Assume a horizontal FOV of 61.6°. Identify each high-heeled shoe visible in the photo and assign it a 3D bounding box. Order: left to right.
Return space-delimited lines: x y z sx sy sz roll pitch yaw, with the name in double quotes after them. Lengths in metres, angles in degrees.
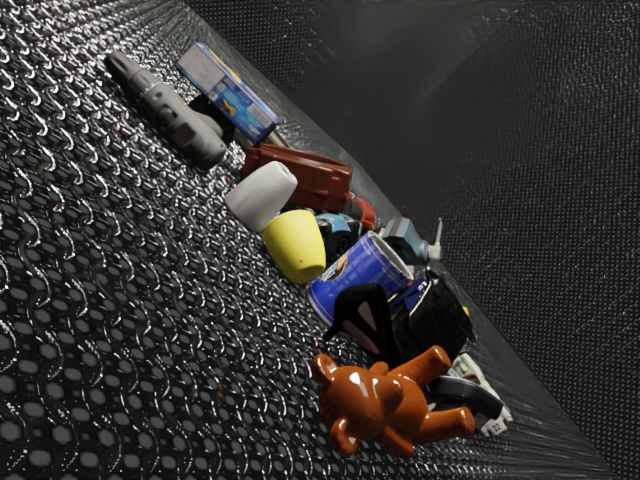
0.113 0.155 0.732 0.248 0.145 0.086 36 41 -9 "high-heeled shoe"

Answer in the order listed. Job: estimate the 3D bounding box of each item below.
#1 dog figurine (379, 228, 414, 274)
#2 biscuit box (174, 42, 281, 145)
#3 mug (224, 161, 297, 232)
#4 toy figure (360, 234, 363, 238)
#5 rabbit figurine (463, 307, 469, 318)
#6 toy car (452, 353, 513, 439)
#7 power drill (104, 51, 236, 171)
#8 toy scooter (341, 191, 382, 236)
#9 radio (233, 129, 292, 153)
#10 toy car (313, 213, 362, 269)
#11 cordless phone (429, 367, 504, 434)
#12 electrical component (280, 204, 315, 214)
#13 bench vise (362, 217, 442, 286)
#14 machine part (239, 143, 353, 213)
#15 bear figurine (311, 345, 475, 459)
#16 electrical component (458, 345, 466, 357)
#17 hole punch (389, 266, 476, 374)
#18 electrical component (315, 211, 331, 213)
0.129 0.035 1.366 0.172 0.121 0.191 13 -4 -24 "dog figurine"
-0.164 -0.264 0.975 0.202 0.059 0.063 44 15 -10 "biscuit box"
-0.086 -0.074 0.886 0.081 0.107 0.109 53 15 17 "mug"
0.044 -0.072 1.379 0.180 0.082 0.089 51 30 -19 "toy figure"
0.250 0.168 1.176 0.162 0.122 0.173 34 -4 12 "rabbit figurine"
0.319 0.314 1.107 0.056 0.073 0.202 43 12 -35 "toy car"
-0.234 -0.219 0.911 0.232 0.086 0.207 46 8 0 "power drill"
0.080 -0.051 1.161 0.135 0.075 0.184 32 8 -29 "toy scooter"
-0.107 -0.197 1.270 0.230 0.073 0.131 51 13 18 "radio"
-0.002 -0.003 0.996 0.103 0.109 0.161 26 16 35 "toy car"
0.246 0.262 1.019 0.146 0.089 0.184 37 11 -38 "cordless phone"
-0.026 -0.032 1.097 0.119 0.048 0.074 52 14 31 "electrical component"
0.149 0.069 1.092 0.129 0.224 0.240 -75 151 -54 "bench vise"
-0.041 -0.124 1.032 0.201 0.087 0.201 15 14 2 "machine part"
0.082 0.180 0.616 0.195 0.132 0.120 41 27 -54 "bear figurine"
0.251 0.230 1.103 0.078 0.102 0.045 74 -5 -71 "electrical component"
0.154 0.127 0.806 0.142 0.116 0.092 53 -33 -11 "hole punch"
0.009 -0.034 1.194 0.134 0.058 0.114 54 16 26 "electrical component"
